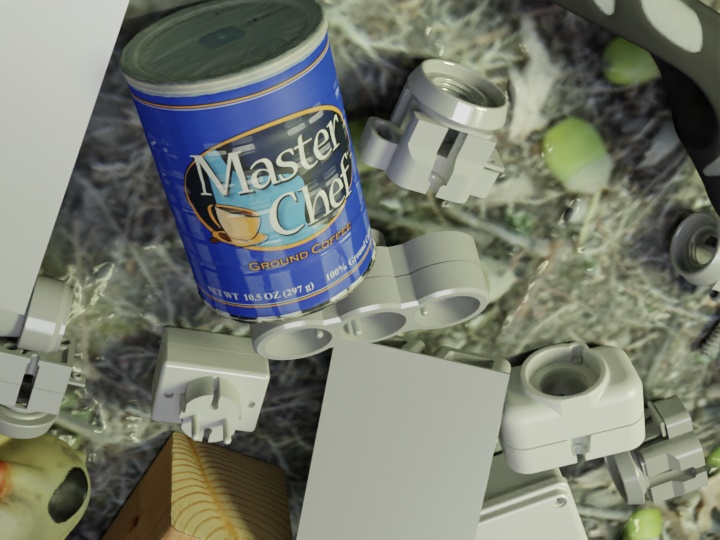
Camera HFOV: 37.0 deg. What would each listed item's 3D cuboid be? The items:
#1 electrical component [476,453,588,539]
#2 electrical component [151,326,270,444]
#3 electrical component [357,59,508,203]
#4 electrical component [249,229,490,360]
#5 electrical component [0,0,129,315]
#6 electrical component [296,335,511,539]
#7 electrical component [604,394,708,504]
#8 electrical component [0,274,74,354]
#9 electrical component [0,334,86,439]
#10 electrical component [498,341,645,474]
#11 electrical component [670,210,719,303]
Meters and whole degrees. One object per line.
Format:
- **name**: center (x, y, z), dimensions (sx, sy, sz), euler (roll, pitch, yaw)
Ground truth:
- **electrical component**: center (0.105, 0.191, 0.777), dimensions (0.109, 0.056, 0.108), euler (-21, 124, 5)
- **electrical component**: center (-0.092, 0.079, 0.658), dimensions (0.066, 0.076, 0.047), euler (9, 121, -15)
- **electrical component**: center (0.046, -0.078, 0.589), dimensions (0.078, 0.058, 0.057), euler (14, 123, -18)
- **electrical component**: center (0.000, 0.000, 0.628), dimensions (0.138, 0.073, 0.052), euler (-12, 155, -2)
- **electrical component**: center (-0.191, -0.083, 0.537), dimensions (0.105, 0.060, 0.186), euler (18, 116, -16)
- **electrical component**: center (0.024, 0.138, 0.672), dimensions (0.105, 0.060, 0.186), euler (12, 96, 10)
- **electrical component**: center (0.204, 0.130, 0.753), dimensions (0.057, 0.058, 0.078), euler (-20, 125, 1)
- **electrical component**: center (-0.199, 0.022, 0.622), dimensions (0.055, 0.045, 0.045), euler (15, 120, -19)
- **electrical component**: center (-0.202, 0.068, 0.653), dimensions (0.066, 0.048, 0.055), euler (15, 112, -18)
- **electrical component**: center (0.138, 0.089, 0.716), dimensions (0.095, 0.053, 0.059), euler (-13, 124, 0)
- **electrical component**: center (0.229, -0.010, 0.671), dimensions (0.055, 0.048, 0.066), euler (15, 120, -27)
